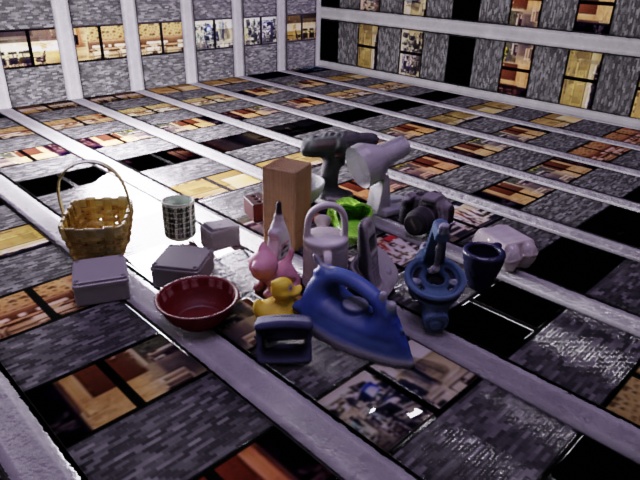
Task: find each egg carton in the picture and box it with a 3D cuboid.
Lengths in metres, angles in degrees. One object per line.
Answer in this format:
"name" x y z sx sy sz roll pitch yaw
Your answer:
"egg carton" 0.442 0.016 1.378 0.107 0.069 0.150 -11 29 -24

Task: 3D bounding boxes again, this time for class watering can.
"watering can" 0.009 0.005 1.236 0.101 0.194 0.172 -11 29 -24

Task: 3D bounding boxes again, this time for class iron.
"iron" 0.071 0.124 1.056 0.257 0.141 0.119 22 33 35

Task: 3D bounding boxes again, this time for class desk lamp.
"desk lamp" 0.174 -0.179 1.595 0.204 0.214 0.117 -13 30 -27

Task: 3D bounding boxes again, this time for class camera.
"camera" 0.267 -0.074 1.516 0.142 0.101 0.137 20 32 32

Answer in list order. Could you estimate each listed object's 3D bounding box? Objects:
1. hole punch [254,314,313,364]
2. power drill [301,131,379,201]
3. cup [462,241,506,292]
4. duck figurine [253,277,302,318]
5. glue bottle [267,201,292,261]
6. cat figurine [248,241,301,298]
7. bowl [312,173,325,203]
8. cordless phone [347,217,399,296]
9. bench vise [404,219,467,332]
"hole punch" -0.067 0.161 1.029 0.108 0.091 0.101 0 26 -4
"power drill" 0.056 -0.222 1.683 0.229 0.208 0.076 8 27 13
"cup" 0.361 0.058 1.259 0.091 0.095 0.118 23 33 37
"duck figurine" -0.080 0.114 1.130 0.105 0.086 0.077 -4 27 -12
"glue bottle" -0.092 -0.005 1.273 0.037 0.173 0.078 11 28 20
"cat figurine" -0.102 0.056 1.211 0.128 0.118 0.067 -20 34 -37
"bowl" -0.068 -0.139 1.658 0.167 0.075 0.167 1 26 0
"cordless phone" 0.114 0.028 1.205 0.094 0.185 0.148 11 28 18
"bench vise" 0.215 0.043 1.141 0.122 0.220 0.207 -6 27 -15
